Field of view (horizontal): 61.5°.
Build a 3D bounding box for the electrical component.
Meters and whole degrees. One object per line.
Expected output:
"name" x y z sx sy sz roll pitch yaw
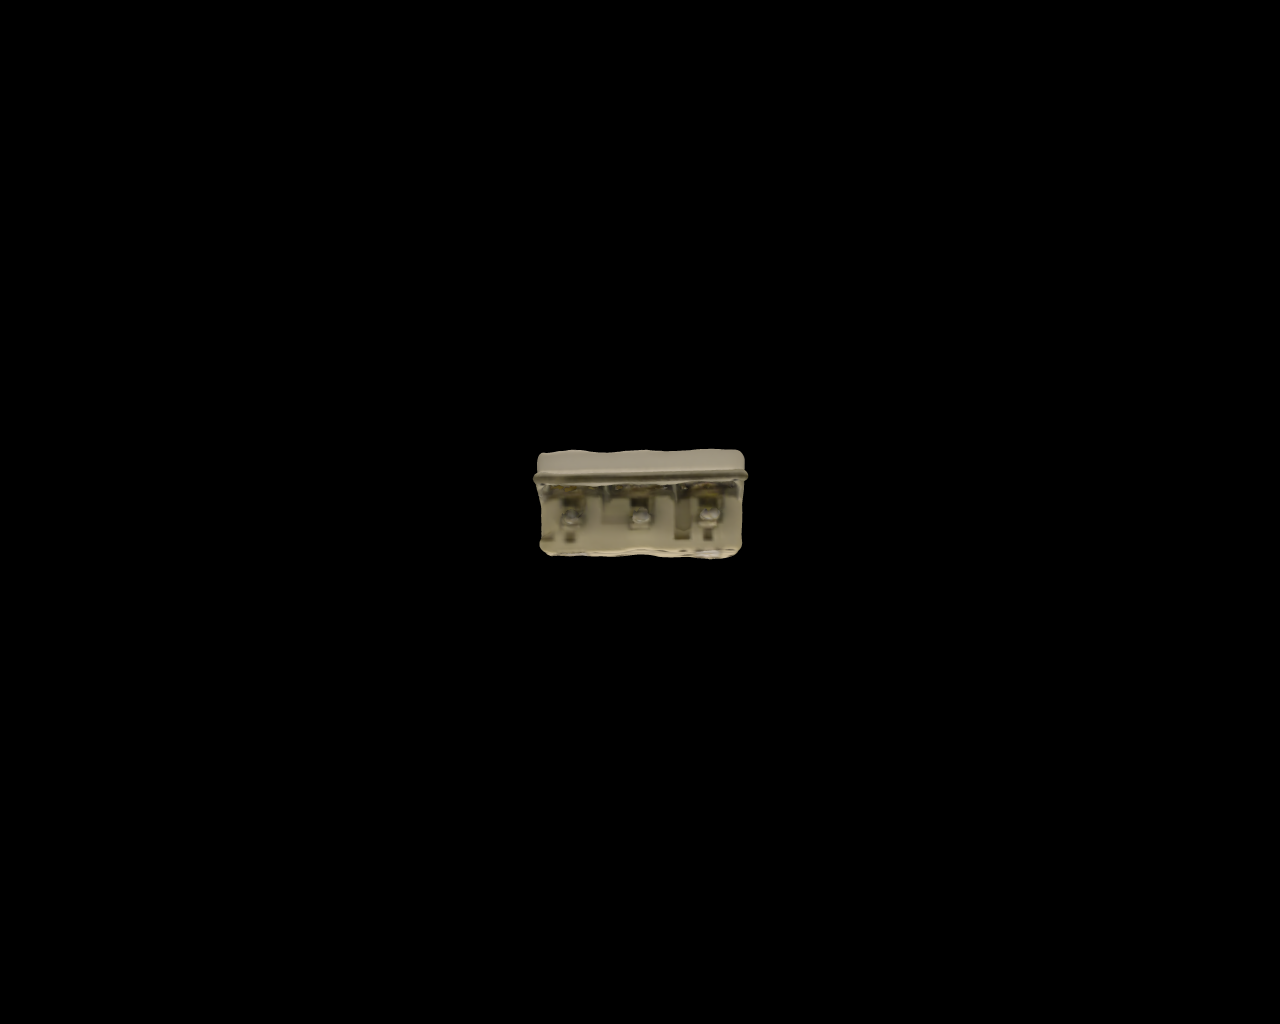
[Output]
"electrical component" 0.001 -0.003 0.650 0.121 0.063 0.078 0 -7 0
